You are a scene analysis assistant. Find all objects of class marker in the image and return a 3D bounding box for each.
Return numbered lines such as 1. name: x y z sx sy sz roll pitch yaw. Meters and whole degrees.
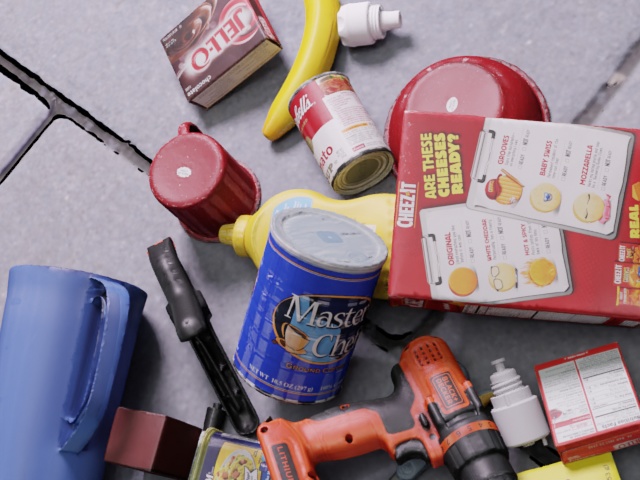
1. marker: -0.110 0.210 0.983 0.020 0.020 0.121 8 73 22

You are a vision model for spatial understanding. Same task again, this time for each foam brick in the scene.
1. foam brick: -0.152 0.187 0.974 0.053 0.078 0.051 7 74 22

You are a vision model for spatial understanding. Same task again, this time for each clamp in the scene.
1. clamp: -0.117 0.077 0.994 0.036 0.164 0.210 -27 39 -6

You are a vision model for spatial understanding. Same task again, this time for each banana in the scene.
1. banana: -0.013 -0.194 1.097 0.070 0.037 0.198 -9 63 42

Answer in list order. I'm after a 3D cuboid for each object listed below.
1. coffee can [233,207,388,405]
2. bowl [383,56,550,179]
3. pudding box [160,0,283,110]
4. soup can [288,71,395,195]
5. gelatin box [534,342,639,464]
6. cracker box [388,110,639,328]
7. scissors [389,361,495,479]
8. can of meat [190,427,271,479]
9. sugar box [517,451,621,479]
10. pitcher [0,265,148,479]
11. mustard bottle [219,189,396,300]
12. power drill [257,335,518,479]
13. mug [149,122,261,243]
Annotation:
1. coffee can: -0.010 0.057 0.925 0.103 0.102 0.140 31 118 26
2. bowl: 0.131 -0.114 1.002 0.162 0.055 0.162 -7 67 17
3. pudding box: -0.104 -0.205 1.116 0.114 0.039 0.090 -37 61 21
4. soup can: 0.020 -0.102 1.029 0.068 0.068 0.102 -31 63 6
5. gelatin box: 0.222 0.133 0.873 0.073 0.030 0.089 -19 41 12
6. cracker box: 0.170 -0.016 0.908 0.214 0.072 0.164 5 77 5
7. scissors: 0.074 0.180 0.931 0.202 0.016 0.096 -33 61 5
8. can of meat: -0.068 0.225 0.942 0.084 0.057 0.102 8 73 20
9. sugar box: 0.160 0.236 0.851 0.176 0.048 0.093 -17 44 9
10. pitcher: -0.241 0.149 0.989 0.145 0.149 0.243 5 75 10
11. mustard bottle: -0.006 0.001 1.003 0.192 0.058 0.096 5 85 21
12. power drill: 0.055 0.180 0.867 0.187 0.057 0.184 -20 48 -6
13. mug: -0.118 -0.065 1.056 0.093 0.081 0.117 -17 65 13
